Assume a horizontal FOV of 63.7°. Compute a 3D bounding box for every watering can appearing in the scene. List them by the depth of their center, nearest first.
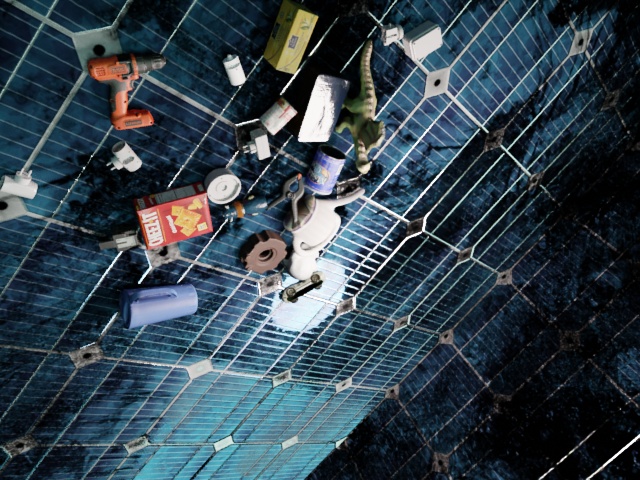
[{"bbox_3d":[0.006,-0.095,1.890,0.347,0.105,0.221,-52,135,1],"label":"watering can"}]

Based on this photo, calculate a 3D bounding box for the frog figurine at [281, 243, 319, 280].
[{"bbox_3d":[-0.056,0.076,1.990,0.158,0.125,0.135,-37,121,18],"label":"frog figurine"}]

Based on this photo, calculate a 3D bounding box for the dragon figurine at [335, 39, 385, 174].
[{"bbox_3d":[0.154,-0.390,1.619,0.122,0.248,0.400,-10,134,-21],"label":"dragon figurine"}]
